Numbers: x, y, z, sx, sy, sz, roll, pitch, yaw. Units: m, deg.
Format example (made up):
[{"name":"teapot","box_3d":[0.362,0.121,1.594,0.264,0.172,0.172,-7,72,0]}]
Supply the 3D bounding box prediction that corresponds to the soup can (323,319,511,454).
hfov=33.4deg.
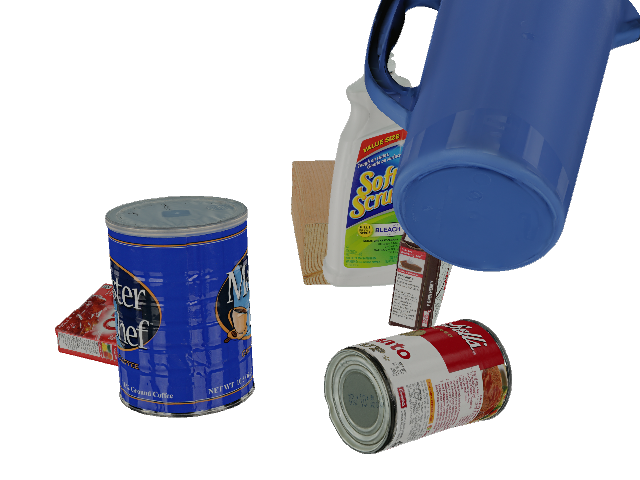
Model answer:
[{"name":"soup can","box_3d":[0.061,0.091,0.675,0.102,0.068,0.069,-9,5,-36]}]

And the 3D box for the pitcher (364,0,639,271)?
[{"name":"pitcher","box_3d":[0.116,-0.102,0.729,0.149,0.242,0.145,-23,-56,41]}]

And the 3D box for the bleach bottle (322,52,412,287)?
[{"name":"bleach bottle","box_3d":[0.053,-0.076,1.140,0.102,0.251,0.068,-3,25,-5]}]

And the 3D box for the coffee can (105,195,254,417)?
[{"name":"coffee can","box_3d":[-0.102,0.046,0.789,0.103,0.140,0.103,-1,15,0]}]

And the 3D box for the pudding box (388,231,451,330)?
[{"name":"pudding box","box_3d":[0.091,0.008,0.895,0.039,0.090,0.113,12,38,11]}]

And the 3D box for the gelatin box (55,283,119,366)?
[{"name":"gelatin box","box_3d":[-0.191,0.077,0.993,0.073,0.030,0.089,11,31,20]}]

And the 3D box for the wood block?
[{"name":"wood block","box_3d":[0.013,-0.028,1.435,0.090,0.090,0.206,-1,27,-6]}]
